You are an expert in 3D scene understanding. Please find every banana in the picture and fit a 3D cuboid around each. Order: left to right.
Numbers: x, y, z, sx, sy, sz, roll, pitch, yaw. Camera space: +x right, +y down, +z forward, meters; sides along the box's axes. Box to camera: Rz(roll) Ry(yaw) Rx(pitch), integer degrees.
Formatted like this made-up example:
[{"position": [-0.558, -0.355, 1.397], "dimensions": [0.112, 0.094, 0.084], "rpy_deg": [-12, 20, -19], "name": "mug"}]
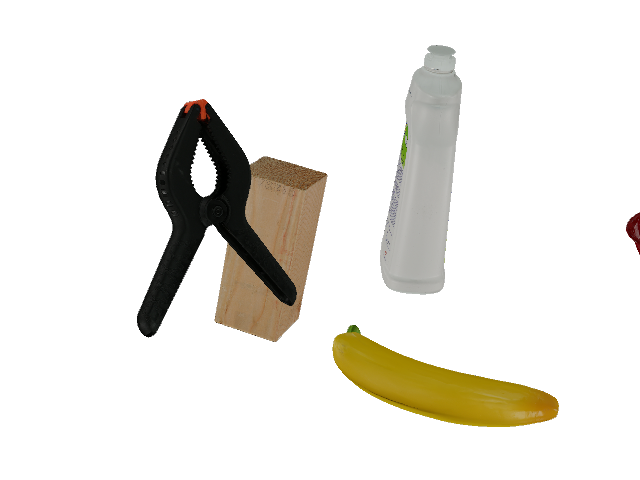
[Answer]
[{"position": [0.076, 0.101, 0.792], "dimensions": [0.198, 0.037, 0.069], "rpy_deg": [19, 37, 38], "name": "banana"}]

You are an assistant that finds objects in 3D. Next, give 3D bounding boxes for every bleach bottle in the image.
[{"position": [0.109, -0.075, 1.108], "dimensions": [0.068, 0.251, 0.102], "rpy_deg": [3, 29, -4], "name": "bleach bottle"}]

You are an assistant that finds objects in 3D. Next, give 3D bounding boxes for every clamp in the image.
[{"position": [-0.093, -0.022, 0.976], "dimensions": [0.164, 0.210, 0.036], "rpy_deg": [-2, 2, -36], "name": "clamp"}]

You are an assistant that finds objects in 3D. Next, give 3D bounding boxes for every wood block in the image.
[{"position": [-0.064, 0.009, 1.359], "dimensions": [0.090, 0.206, 0.090], "rpy_deg": [17, 22, 13], "name": "wood block"}]

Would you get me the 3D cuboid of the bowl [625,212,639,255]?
[{"position": [0.403, 0.013, 1.119], "dimensions": [0.162, 0.055, 0.162], "rpy_deg": [-3, 23, 1], "name": "bowl"}]
